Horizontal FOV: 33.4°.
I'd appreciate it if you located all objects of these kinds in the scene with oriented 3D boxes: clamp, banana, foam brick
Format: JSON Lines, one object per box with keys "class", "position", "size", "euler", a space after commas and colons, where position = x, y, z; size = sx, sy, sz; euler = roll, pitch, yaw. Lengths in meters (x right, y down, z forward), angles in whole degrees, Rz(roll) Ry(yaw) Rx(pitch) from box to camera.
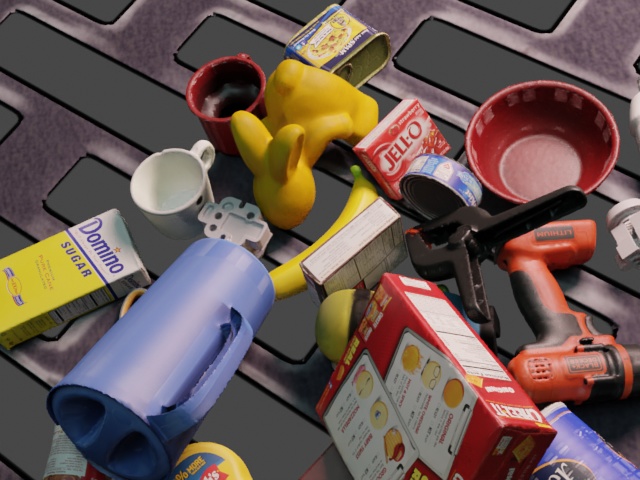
{"class": "clamp", "position": [0.156, -0.001, 1.045], "size": [0.164, 0.036, 0.210], "euler": [-44, 22, -10]}
{"class": "banana", "position": [0.007, 0.003, 1.154], "size": [0.070, 0.037, 0.197], "euler": [21, 63, 45]}
{"class": "foam brick", "position": [0.014, 0.236, 1.008], "size": [0.053, 0.051, 0.078], "euler": [39, 74, 26]}

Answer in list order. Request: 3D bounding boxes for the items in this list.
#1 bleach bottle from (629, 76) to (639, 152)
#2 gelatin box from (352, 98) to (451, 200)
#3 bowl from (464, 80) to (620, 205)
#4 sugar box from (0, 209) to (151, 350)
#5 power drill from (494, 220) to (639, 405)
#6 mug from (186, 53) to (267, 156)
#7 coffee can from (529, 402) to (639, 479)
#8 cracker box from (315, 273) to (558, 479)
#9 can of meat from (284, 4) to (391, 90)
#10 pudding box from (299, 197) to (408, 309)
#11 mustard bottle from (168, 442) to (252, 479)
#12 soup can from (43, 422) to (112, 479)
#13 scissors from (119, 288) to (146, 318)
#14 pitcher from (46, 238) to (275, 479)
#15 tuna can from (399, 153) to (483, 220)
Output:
{"class": "bleach bottle", "position": [0.393, -0.079, 1.108], "size": [0.102, 0.068, 0.251], "euler": [-13, 57, 3]}
{"class": "gelatin box", "position": [0.090, -0.100, 1.171], "size": [0.089, 0.073, 0.030], "euler": [-45, 24, -15]}
{"class": "bowl", "position": [0.238, -0.092, 1.149], "size": [0.162, 0.055, 0.162], "euler": [-5, 60, 8]}
{"class": "sugar box", "position": [-0.285, 0.041, 1.181], "size": [0.176, 0.048, 0.093], "euler": [-27, 59, -3]}
{"class": "power drill", "position": [0.257, 0.070, 1.042], "size": [0.184, 0.057, 0.187], "euler": [-3, 54, -10]}
{"class": "mug", "position": [-0.098, -0.161, 1.239], "size": [0.093, 0.081, 0.117], "euler": [3, 61, 13]}
{"class": "coffee can", "position": [0.233, 0.227, 0.940], "size": [0.102, 0.103, 0.140], "euler": [-42, 62, -13]}
{"class": "cracker box", "position": [0.091, 0.156, 0.928], "size": [0.164, 0.072, 0.214], "euler": [-65, 35, 22]}
{"class": "can of meat", "position": [0.019, -0.222, 1.266], "size": [0.102, 0.057, 0.084], "euler": [-41, 59, -14]}
{"class": "pudding box", "position": [0.037, 0.020, 1.104], "size": [0.113, 0.090, 0.039], "euler": [-41, 62, -13]}
{"class": "mustard bottle", "position": [-0.103, 0.251, 1.018], "size": [0.192, 0.058, 0.096], "euler": [38, 84, 28]}
{"class": "soup can", "position": [-0.238, 0.219, 1.058], "size": [0.068, 0.068, 0.102], "euler": [-1, 60, 10]}
{"class": "scissors", "position": [-0.167, 0.137, 1.121], "size": [0.096, 0.016, 0.202], "euler": [-14, 59, 3]}
{"class": "pitcher", "position": [-0.134, 0.107, 1.031], "size": [0.149, 0.145, 0.242], "euler": [24, 48, 12]}
{"class": "tuna can", "position": [0.129, -0.053, 1.130], "size": [0.086, 0.086, 0.033], "euler": [24, 66, 22]}
